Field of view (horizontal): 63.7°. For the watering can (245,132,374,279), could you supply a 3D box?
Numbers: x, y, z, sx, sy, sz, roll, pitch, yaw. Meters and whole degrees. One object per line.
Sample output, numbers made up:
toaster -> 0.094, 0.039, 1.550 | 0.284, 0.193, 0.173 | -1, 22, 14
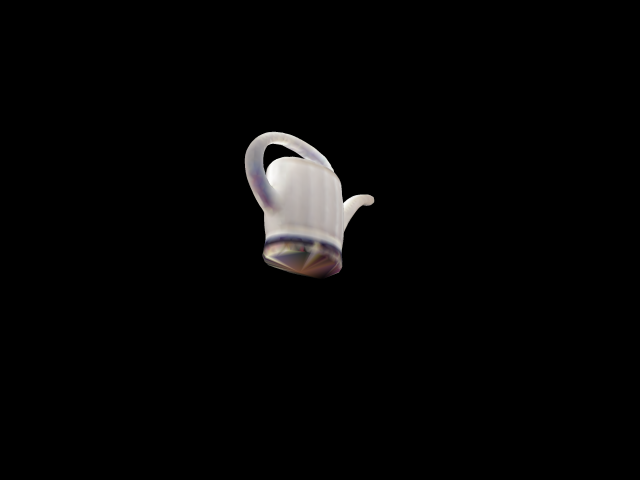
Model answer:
watering can -> 0.003, -0.043, 0.850 | 0.103, 0.228, 0.344 | -16, -25, 34
